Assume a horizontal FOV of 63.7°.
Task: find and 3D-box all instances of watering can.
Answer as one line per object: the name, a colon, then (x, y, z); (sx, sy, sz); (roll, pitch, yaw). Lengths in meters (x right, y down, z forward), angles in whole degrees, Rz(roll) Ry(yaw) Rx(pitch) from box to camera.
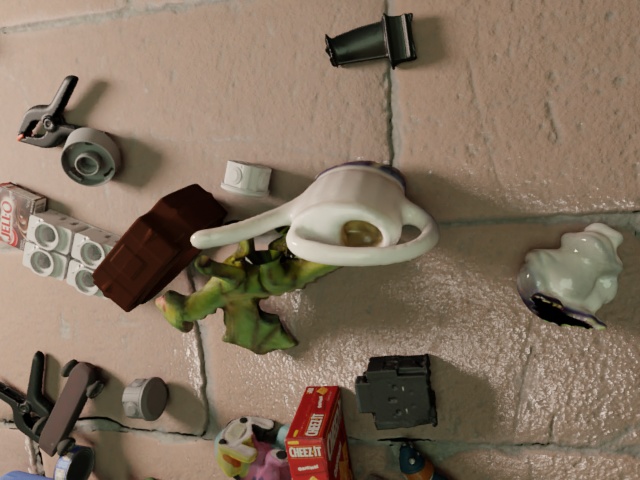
watering can: (0.002, -0.039, 0.770); (0.348, 0.229, 0.102); (4, 122, 12)

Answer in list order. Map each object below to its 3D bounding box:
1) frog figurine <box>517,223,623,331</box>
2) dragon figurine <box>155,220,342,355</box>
frog figurine: (0.379, 0.046, 0.779); (0.138, 0.120, 0.162); (21, 70, 16)
dragon figurine: (-0.084, 0.095, 0.892); (0.410, 0.125, 0.237); (1, 122, -2)
